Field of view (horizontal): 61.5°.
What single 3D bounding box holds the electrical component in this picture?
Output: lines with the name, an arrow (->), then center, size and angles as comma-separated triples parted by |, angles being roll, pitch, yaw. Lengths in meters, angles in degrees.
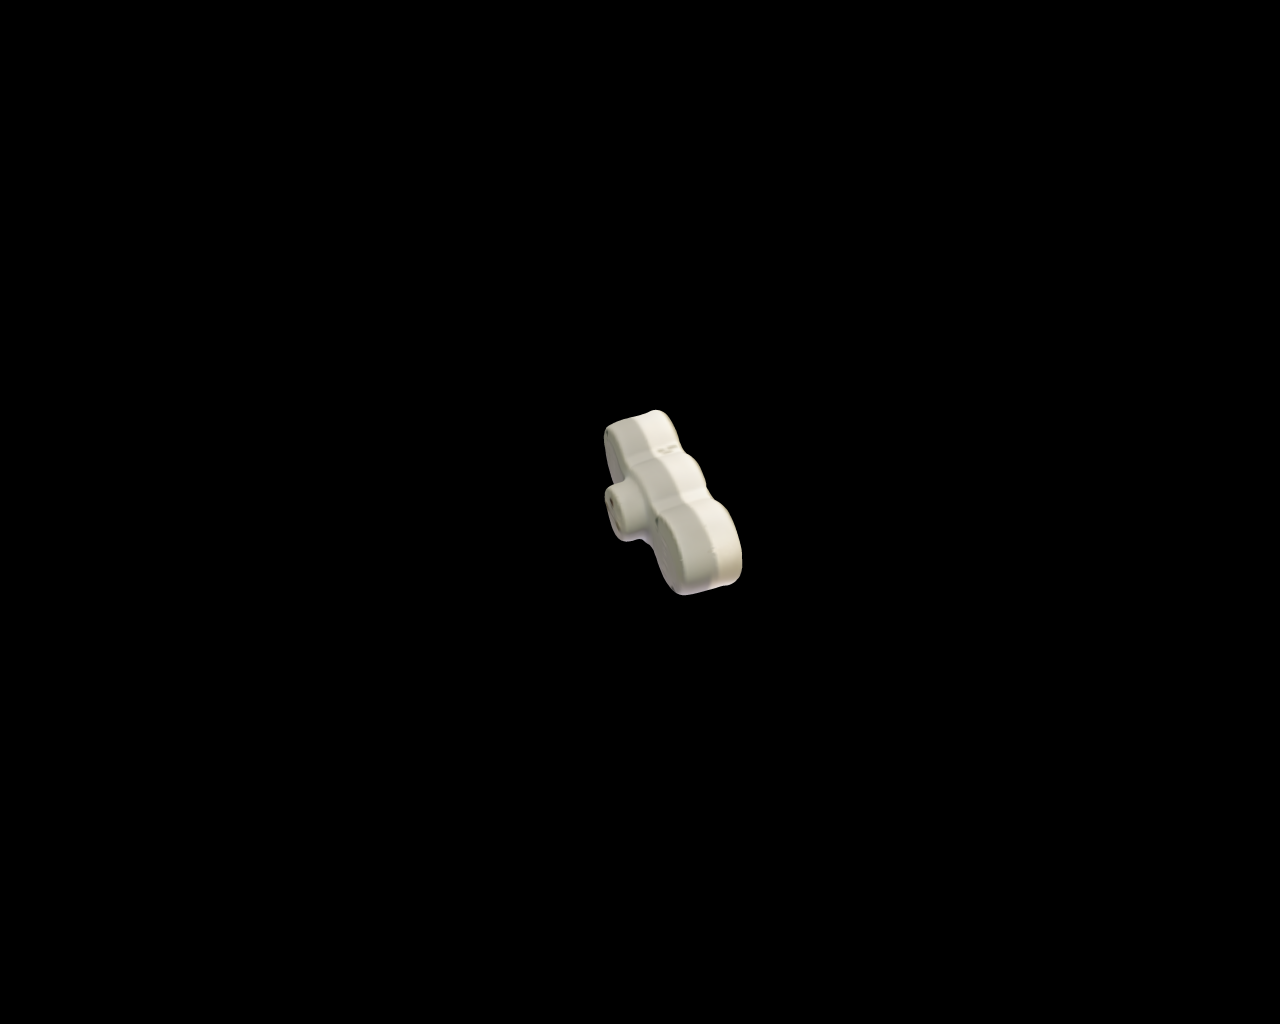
electrical component -> 0.001, -0.003, 0.650 | 0.074, 0.052, 0.138 | -15, 47, -15
